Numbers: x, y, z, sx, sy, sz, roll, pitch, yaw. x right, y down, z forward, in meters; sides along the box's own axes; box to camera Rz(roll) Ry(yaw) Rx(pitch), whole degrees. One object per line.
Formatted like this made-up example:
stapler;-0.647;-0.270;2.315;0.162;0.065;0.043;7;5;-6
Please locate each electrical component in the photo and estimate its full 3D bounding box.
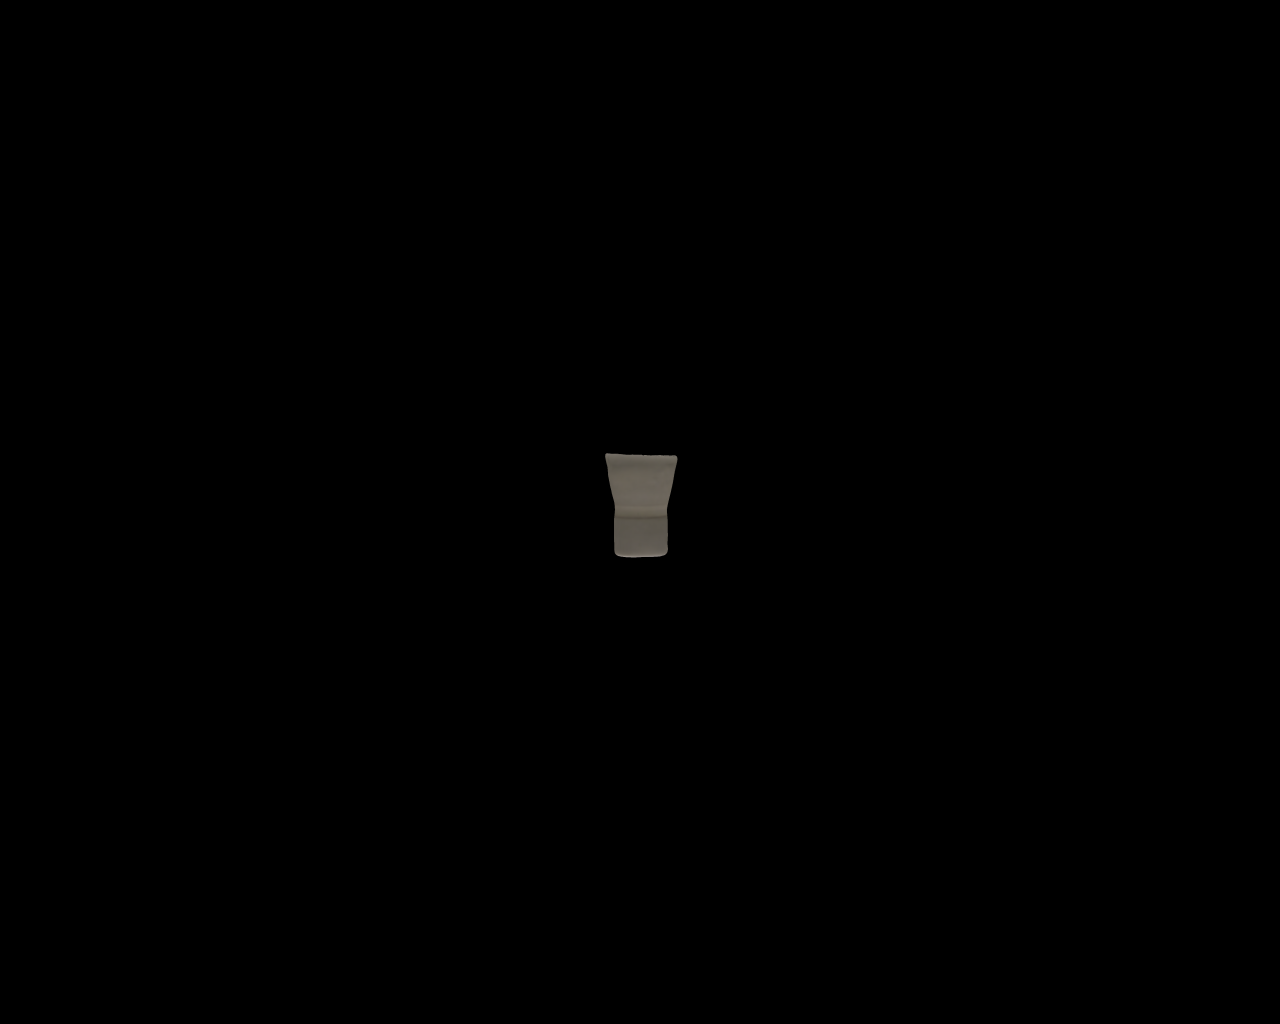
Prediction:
electrical component;0.001;-0.003;0.650;0.044;0.065;0.044;0;2;0
